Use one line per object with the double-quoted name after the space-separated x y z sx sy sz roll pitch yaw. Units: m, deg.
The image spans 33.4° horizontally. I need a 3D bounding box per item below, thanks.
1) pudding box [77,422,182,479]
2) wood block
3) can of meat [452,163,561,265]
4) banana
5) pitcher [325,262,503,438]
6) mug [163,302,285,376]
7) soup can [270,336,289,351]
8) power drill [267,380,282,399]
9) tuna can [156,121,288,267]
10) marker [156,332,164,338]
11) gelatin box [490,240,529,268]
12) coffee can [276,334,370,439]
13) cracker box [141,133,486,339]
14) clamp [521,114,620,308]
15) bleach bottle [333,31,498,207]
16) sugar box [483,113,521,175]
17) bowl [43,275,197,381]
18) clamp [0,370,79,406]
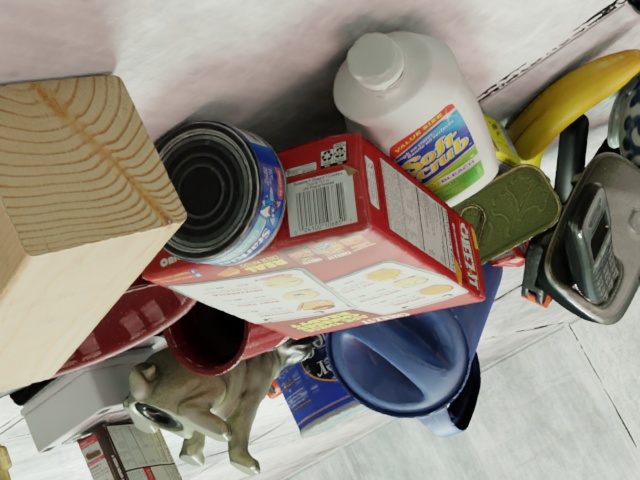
-0.185 0.230 1.071 0.039 0.090 0.113 -32 164 12 "pudding box"
-0.166 0.009 0.580 0.090 0.091 0.206 -15 161 -39 "wood block"
0.151 -0.020 0.903 0.102 0.057 0.084 -30 176 12 "can of meat"
0.203 -0.103 0.920 0.069 0.037 0.198 -11 157 -20 "banana"
0.109 0.071 1.039 0.242 0.145 0.149 -43 151 -62 "pitcher"
-0.087 0.064 0.931 0.117 0.093 0.081 -1 -175 31 "mug"
-0.031 0.052 0.999 0.068 0.068 0.102 -11 158 -45 "soup can"
0.017 0.121 1.319 0.188 0.057 0.184 -31 175 17 "power drill"
-0.064 -0.028 0.638 0.086 0.086 0.033 -32 163 20 "tuna can"
-0.142 0.087 1.028 0.020 0.020 0.121 -28 165 8 "marker"
0.184 -0.017 1.083 0.030 0.089 0.073 -23 167 23 "gelatin box"
-0.004 0.133 1.177 0.102 0.140 0.103 -25 165 -7 "coffee can"
0.002 0.005 0.746 0.164 0.072 0.213 -13 160 24 "cracker box"
0.256 -0.034 1.073 0.164 0.036 0.210 -13 123 -52 "clamp"
0.057 -0.078 0.724 0.102 0.068 0.250 -28 163 10 "bleach bottle"
0.078 -0.043 0.907 0.176 0.048 0.093 -28 167 19 "sugar box"
-0.169 0.045 0.766 0.162 0.055 0.162 -24 165 -7 "bowl"
-0.214 0.093 0.881 0.171 0.039 0.120 -34 177 9 "clamp"
